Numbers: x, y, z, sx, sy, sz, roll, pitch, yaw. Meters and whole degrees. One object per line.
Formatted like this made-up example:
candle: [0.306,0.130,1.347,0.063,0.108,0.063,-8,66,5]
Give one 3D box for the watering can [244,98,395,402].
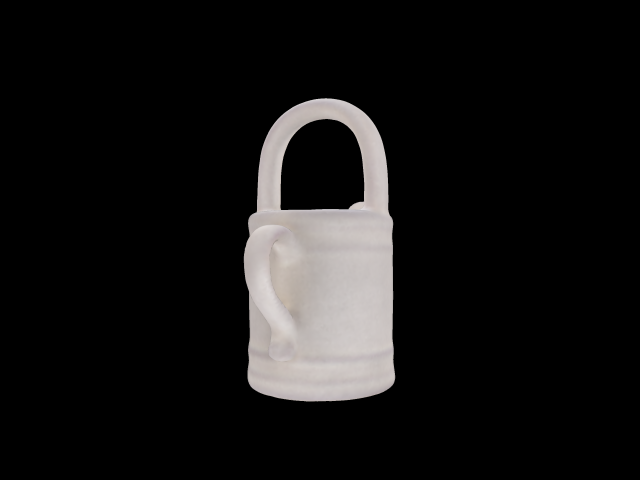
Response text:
watering can: [0.002,0.001,0.401,0.101,0.194,0.173,0,0,5]
